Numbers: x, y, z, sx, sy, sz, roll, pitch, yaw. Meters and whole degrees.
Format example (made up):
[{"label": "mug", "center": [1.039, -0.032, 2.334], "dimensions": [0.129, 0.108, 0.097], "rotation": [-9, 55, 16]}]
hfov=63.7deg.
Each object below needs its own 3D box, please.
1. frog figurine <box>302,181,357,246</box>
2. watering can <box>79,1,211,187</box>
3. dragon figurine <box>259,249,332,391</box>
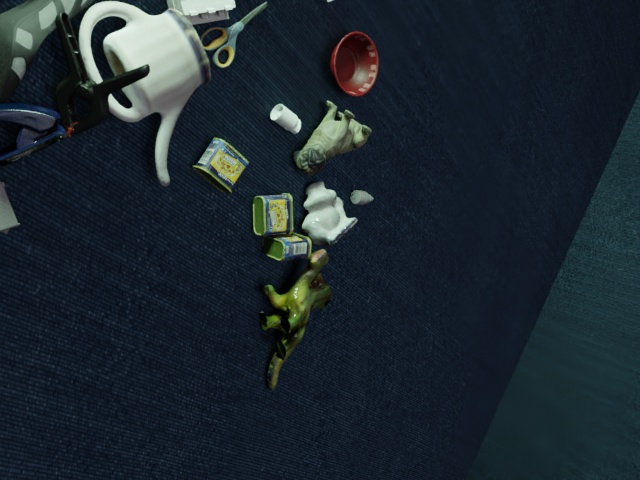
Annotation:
[{"label": "frog figurine", "center": [0.004, -0.069, 1.366], "dimensions": [0.139, 0.121, 0.159], "rotation": [-41, 90, -16]}, {"label": "watering can", "center": [-0.309, -0.295, 0.998], "dimensions": [0.227, 0.105, 0.341], "rotation": [-38, 125, -24]}, {"label": "dragon figurine", "center": [-0.043, 0.200, 1.384], "dimensions": [0.245, 0.123, 0.401], "rotation": [-23, 133, -43]}]
